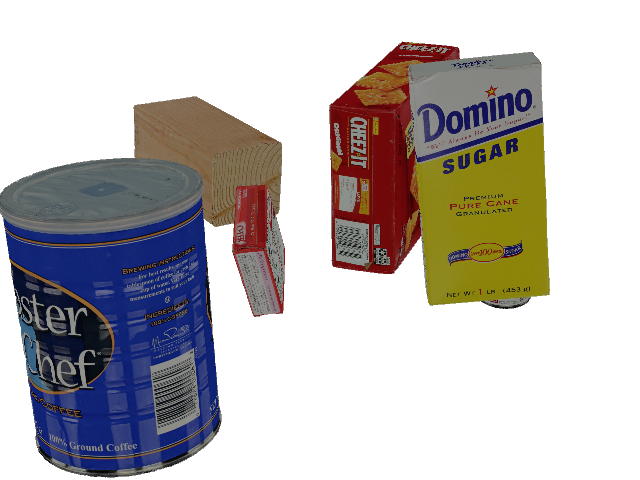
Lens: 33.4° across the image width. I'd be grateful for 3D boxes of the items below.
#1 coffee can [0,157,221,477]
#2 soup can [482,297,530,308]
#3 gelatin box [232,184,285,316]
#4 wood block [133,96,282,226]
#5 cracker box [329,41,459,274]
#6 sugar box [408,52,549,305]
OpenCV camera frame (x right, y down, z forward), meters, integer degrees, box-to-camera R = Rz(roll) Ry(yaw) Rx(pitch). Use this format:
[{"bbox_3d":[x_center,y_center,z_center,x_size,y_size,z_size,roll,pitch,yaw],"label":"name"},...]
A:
[{"bbox_3d":[-0.108,0.037,0.565,0.103,0.140,0.103,-2,21,1],"label":"coffee can"},{"bbox_3d":[0.207,0.016,1.188,0.068,0.102,0.068,-1,32,0],"label":"soup can"},{"bbox_3d":[-0.052,0.009,0.900,0.030,0.073,0.089,-7,-42,6],"label":"gelatin box"},{"bbox_3d":[-0.138,-0.099,1.274,0.090,0.090,0.206,-13,28,-32],"label":"wood block"},{"bbox_3d":[0.078,-0.086,1.043,0.072,0.164,0.213,9,28,21],"label":"cracker box"},{"bbox_3d":[0.117,-0.043,0.780,0.093,0.176,0.048,-6,22,4],"label":"sugar box"}]
